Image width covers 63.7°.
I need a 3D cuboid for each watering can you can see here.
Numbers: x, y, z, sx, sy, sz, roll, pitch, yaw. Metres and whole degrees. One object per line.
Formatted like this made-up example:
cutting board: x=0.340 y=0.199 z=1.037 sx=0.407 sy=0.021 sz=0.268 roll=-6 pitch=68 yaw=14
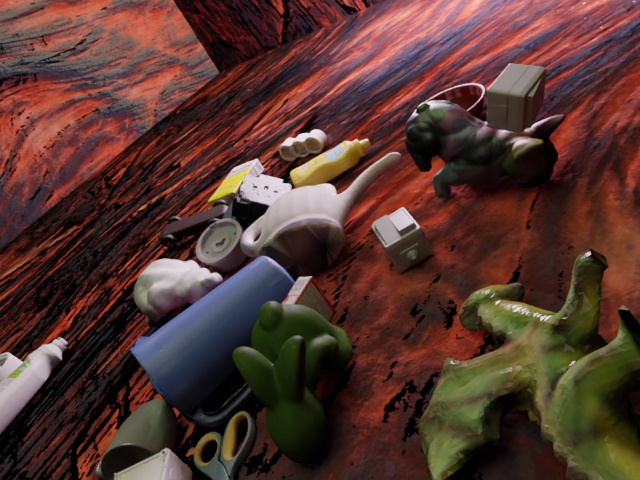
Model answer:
watering can: x=0.003 y=-0.047 z=0.933 sx=0.346 sy=0.102 sz=0.229 roll=-26 pitch=29 yaw=11

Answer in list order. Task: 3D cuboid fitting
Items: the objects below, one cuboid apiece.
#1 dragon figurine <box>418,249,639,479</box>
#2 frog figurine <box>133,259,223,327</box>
dragon figurine: x=0.194 y=0.158 z=0.450 sx=0.239 sy=0.121 sz=0.420 roll=-36 pitch=20 yaw=31
frog figurine: x=-0.273 y=0.086 z=0.986 sx=0.157 sy=0.122 sz=0.139 roll=-25 pitch=6 yaw=39
